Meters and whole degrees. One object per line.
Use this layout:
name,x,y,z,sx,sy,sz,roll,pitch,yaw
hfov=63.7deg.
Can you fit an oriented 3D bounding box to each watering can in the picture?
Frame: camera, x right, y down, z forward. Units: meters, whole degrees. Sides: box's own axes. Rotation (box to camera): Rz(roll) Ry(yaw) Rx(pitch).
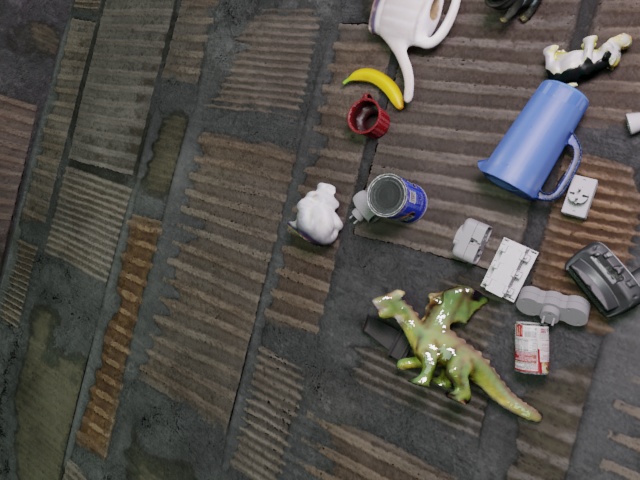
watering can,0.217,-0.535,1.305,0.226,0.103,0.346,28,96,31

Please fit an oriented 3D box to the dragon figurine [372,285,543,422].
dragon figurine,0.308,0.222,1.156,0.411,0.121,0.244,16,85,15

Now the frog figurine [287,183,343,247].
frog figurine,0.004,-0.069,1.362,0.137,0.123,0.159,33,93,-4
